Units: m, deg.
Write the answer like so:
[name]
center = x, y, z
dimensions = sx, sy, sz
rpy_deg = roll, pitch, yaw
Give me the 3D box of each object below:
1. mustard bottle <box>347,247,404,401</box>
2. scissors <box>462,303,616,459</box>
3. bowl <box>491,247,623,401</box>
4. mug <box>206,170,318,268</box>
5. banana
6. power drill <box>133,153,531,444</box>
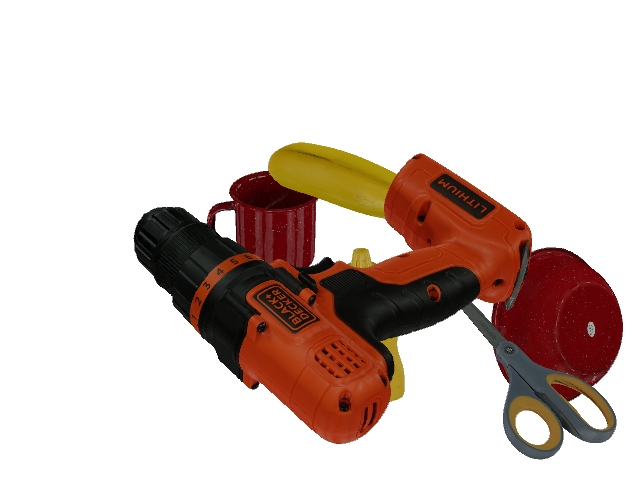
[mustard bottle]
center = 0.051, 0.101, 1.282
dimensions = 0.096, 0.192, 0.058
rpy_deg = -2, 20, 1
[scissors]
center = 0.148, 0.108, 0.880
dimensions = 0.096, 0.016, 0.202
rpy_deg = -33, 53, -31
[bowl]
center = 0.249, 0.087, 1.064
dimensions = 0.161, 0.162, 0.055
rpy_deg = 0, -1, -31
[mug]
center = -0.058, -0.015, 1.091
dimensions = 0.117, 0.081, 0.093
rpy_deg = -4, 29, -9
[banana]
center = 0.009, -0.043, 0.789
dimensions = 0.198, 0.037, 0.069
rpy_deg = 23, -13, 48
[power drill]
center = 0.012, 0.014, 0.602
dimensions = 0.187, 0.057, 0.185
rpy_deg = -27, 52, -33
